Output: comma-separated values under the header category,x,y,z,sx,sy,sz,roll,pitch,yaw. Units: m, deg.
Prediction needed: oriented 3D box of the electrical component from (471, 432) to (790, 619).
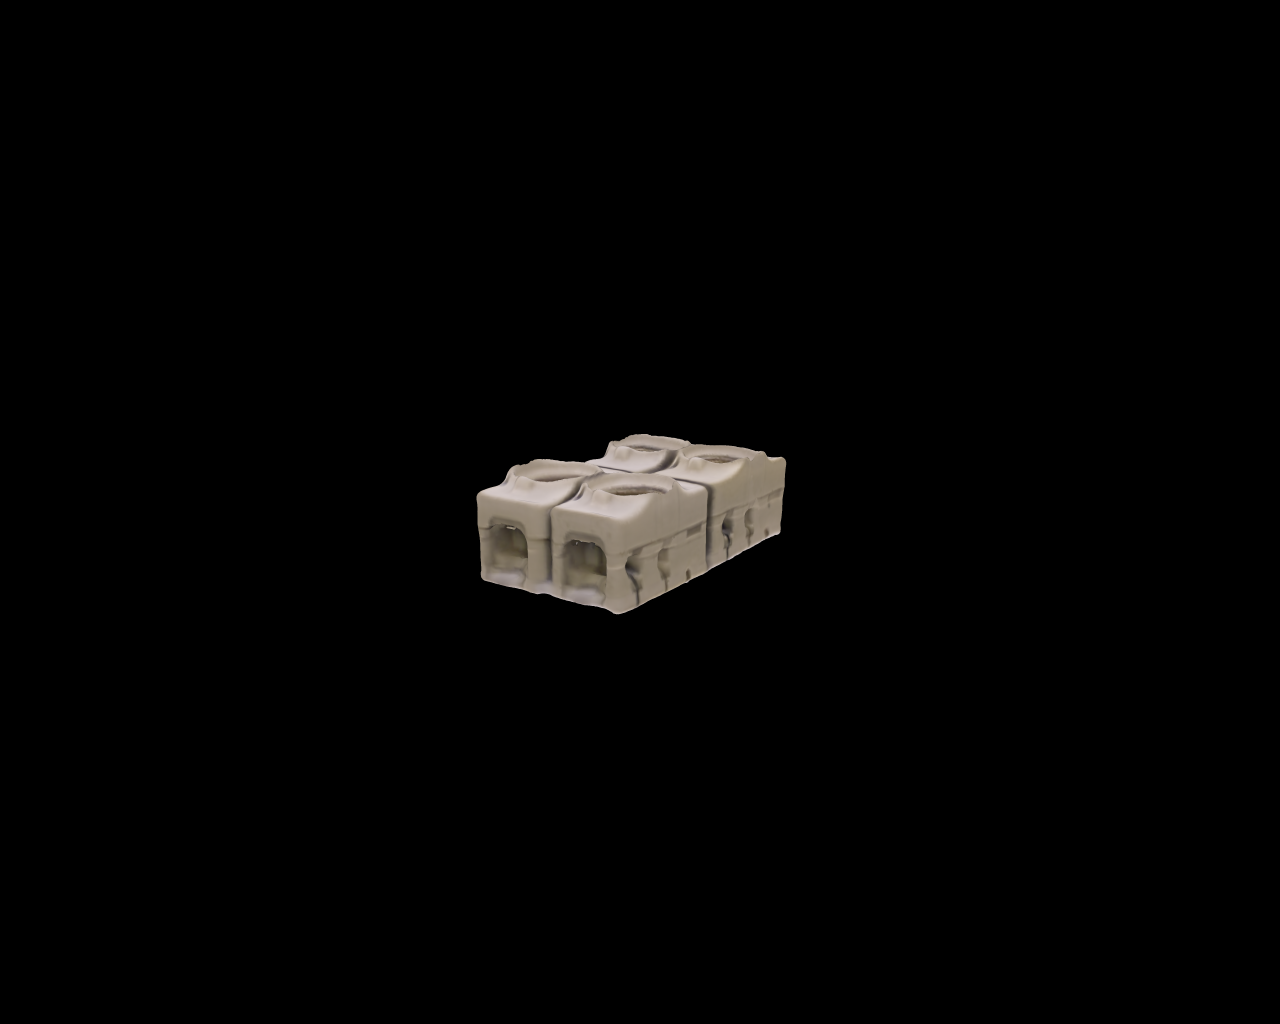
category,x,y,z,sx,sy,sz,roll,pitch,yaw
electrical component,0.001,-0.003,0.650,0.105,0.060,0.186,11,19,34
